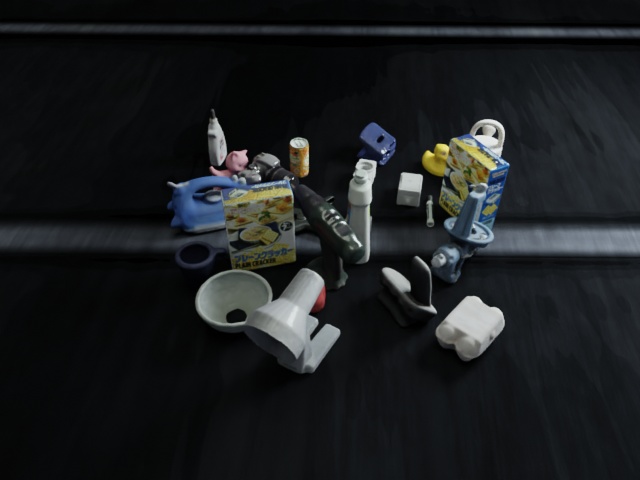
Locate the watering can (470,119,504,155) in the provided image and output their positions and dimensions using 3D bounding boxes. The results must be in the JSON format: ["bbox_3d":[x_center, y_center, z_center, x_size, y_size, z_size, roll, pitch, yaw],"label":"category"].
[{"bbox_3d":[0.463,-0.261,1.630,0.101,0.194,0.172,-1,43,-1],"label":"watering can"}]

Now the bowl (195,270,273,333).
[{"bbox_3d":[-0.187,0.148,1.266,0.167,0.075,0.167,0,43,0],"label":"bowl"}]

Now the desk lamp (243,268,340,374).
[{"bbox_3d":[-0.051,0.171,1.140,0.117,0.214,0.203,22,47,22],"label":"desk lamp"}]

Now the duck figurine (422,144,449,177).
[{"bbox_3d":[0.352,-0.245,1.691,0.104,0.086,0.078,34,52,31],"label":"duck figurine"}]

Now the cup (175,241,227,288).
[{"bbox_3d":[-0.274,0.061,1.344,0.118,0.095,0.091,-13,44,-14],"label":"cup"}]

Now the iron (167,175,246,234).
[{"bbox_3d":[-0.272,-0.115,1.501,0.258,0.141,0.118,-13,44,-14],"label":"iron"}]

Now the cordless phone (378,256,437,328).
[{"bbox_3d":[0.195,0.086,1.255,0.094,0.185,0.147,-24,48,-24],"label":"cordless phone"}]

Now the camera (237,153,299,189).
[{"bbox_3d":[-0.138,-0.173,1.596,0.136,0.101,0.143,28,49,26],"label":"camera"}]

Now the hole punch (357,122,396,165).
[{"bbox_3d":[0.175,-0.294,1.739,0.101,0.091,0.109,20,46,20],"label":"hole punch"}]

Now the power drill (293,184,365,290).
[{"bbox_3d":[0.012,0.005,1.325,0.076,0.208,0.228,-28,50,-27],"label":"power drill"}]

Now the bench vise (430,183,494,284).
[{"bbox_3d":[0.342,-0.013,1.339,0.121,0.220,0.208,16,45,17],"label":"bench vise"}]

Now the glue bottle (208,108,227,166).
[{"bbox_3d":[-0.308,-0.308,1.687,0.037,0.173,0.078,5,43,6],"label":"glue bottle"}]

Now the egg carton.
[{"bbox_3d":[0.324,0.189,1.231,0.107,0.069,0.151,30,50,29],"label":"egg carton"}]

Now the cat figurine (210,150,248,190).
[{"bbox_3d":[-0.253,-0.202,1.614,0.128,0.118,0.067,-22,47,-23],"label":"cat figurine"}]

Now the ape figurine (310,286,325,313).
[{"bbox_3d":[-0.022,0.114,1.292,0.078,0.092,0.076,-14,44,-15],"label":"ape figurine"}]
